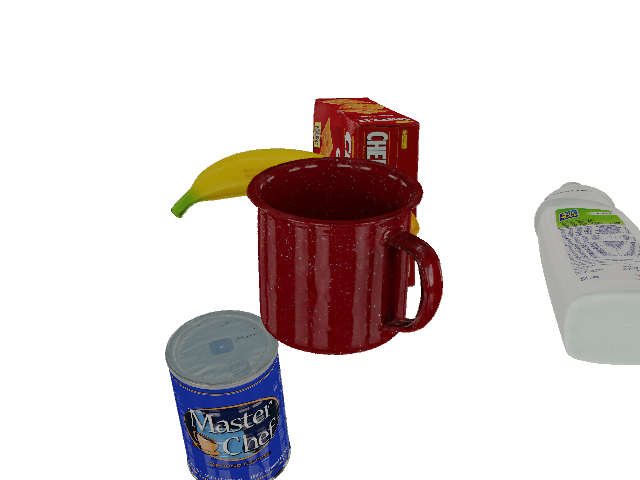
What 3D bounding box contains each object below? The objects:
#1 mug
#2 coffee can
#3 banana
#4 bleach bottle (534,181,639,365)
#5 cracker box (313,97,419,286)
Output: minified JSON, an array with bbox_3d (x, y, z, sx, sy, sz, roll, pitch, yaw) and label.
[{"bbox_3d":[0.016,0.012,0.572,0.117,0.081,0.093,20,31,36],"label":"mug"},{"bbox_3d":[-0.084,0.151,1.003,0.103,0.140,0.103,-3,35,2],"label":"coffee can"},{"bbox_3d":[-0.016,-0.039,0.843,0.198,0.069,0.037,5,-18,14],"label":"banana"},{"bbox_3d":[0.242,0.012,0.920,0.102,0.068,0.250,0,27,5],"label":"bleach bottle"},{"bbox_3d":[0.042,-0.058,1.120,0.072,0.164,0.214,-3,14,-10],"label":"cracker box"}]
